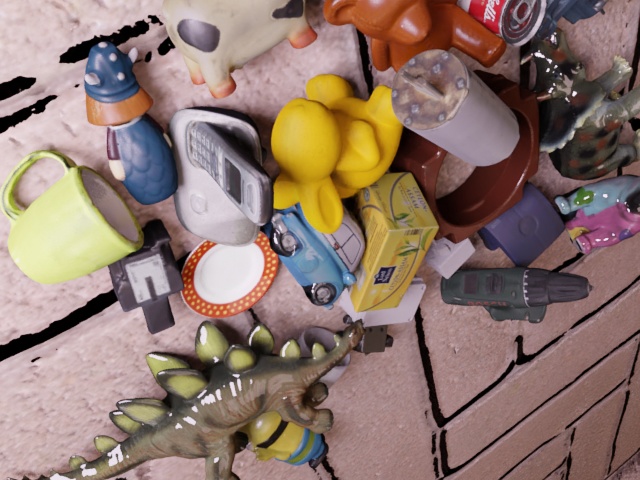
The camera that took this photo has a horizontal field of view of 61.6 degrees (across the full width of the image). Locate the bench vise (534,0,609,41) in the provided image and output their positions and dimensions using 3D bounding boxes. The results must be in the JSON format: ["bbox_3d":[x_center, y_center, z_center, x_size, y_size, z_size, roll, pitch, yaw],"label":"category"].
[{"bbox_3d":[0.329,-0.356,0.631,0.223,0.129,0.240,1,136,-44],"label":"bench vise"}]

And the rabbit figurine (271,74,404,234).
[{"bbox_3d":[0.000,-0.096,0.550,0.162,0.122,0.173,-65,163,17],"label":"rabbit figurine"}]

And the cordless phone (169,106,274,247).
[{"bbox_3d":[-0.081,-0.041,0.522,0.089,0.184,0.146,-11,124,-25],"label":"cordless phone"}]

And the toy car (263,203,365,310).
[{"bbox_3d":[-0.001,-0.002,0.653,0.103,0.109,0.161,-31,127,0],"label":"toy car"}]

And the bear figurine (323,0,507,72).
[{"bbox_3d":[0.099,-0.213,0.539,0.120,0.132,0.196,-43,170,19],"label":"bear figurine"}]

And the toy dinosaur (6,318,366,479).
[{"bbox_3d":[-0.148,0.220,0.686,0.471,0.105,0.198,-32,111,-5],"label":"toy dinosaur"}]

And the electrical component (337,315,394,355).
[{"bbox_3d":[0.071,0.152,0.859,0.102,0.045,0.078,-1,93,-37],"label":"electrical component"}]

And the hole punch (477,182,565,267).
[{"bbox_3d":[0.327,-0.028,0.886,0.142,0.092,0.115,-43,130,1],"label":"hole punch"}]

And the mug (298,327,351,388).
[{"bbox_3d":[-0.023,0.195,0.796,0.109,0.081,0.107,8,121,-39],"label":"mug"}]

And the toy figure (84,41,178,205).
[{"bbox_3d":[-0.180,-0.106,0.500,0.058,0.064,0.154,-5,125,13],"label":"toy figure"}]

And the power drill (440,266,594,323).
[{"bbox_3d":[0.332,0.094,0.901,0.207,0.232,0.086,18,73,-61],"label":"power drill"}]

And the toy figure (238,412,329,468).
[{"bbox_3d":[-0.057,0.297,0.840,0.180,0.082,0.089,35,77,-36],"label":"toy figure"}]

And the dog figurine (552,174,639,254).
[{"bbox_3d":[0.504,-0.064,0.865,0.219,0.108,0.191,-25,174,20],"label":"dog figurine"}]

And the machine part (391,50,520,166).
[{"bbox_3d":[0.144,-0.128,0.552,0.243,0.079,0.079,7,115,-55],"label":"machine part"}]

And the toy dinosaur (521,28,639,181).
[{"bbox_3d":[0.423,-0.163,0.850,0.192,0.131,0.404,-34,143,12],"label":"toy dinosaur"}]

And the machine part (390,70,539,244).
[{"bbox_3d":[0.200,-0.112,0.742,0.201,0.087,0.201,-33,134,-12],"label":"machine part"}]

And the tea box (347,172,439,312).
[{"bbox_3d":[0.081,0.006,0.693,0.068,0.098,0.169,-4,142,-18],"label":"tea box"}]

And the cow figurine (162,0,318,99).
[{"bbox_3d":[-0.054,-0.233,0.490,0.195,0.086,0.127,-36,139,-9],"label":"cow figurine"}]

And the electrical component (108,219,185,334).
[{"bbox_3d":[-0.191,0.044,0.598,0.075,0.048,0.119,-23,130,-20],"label":"electrical component"}]
